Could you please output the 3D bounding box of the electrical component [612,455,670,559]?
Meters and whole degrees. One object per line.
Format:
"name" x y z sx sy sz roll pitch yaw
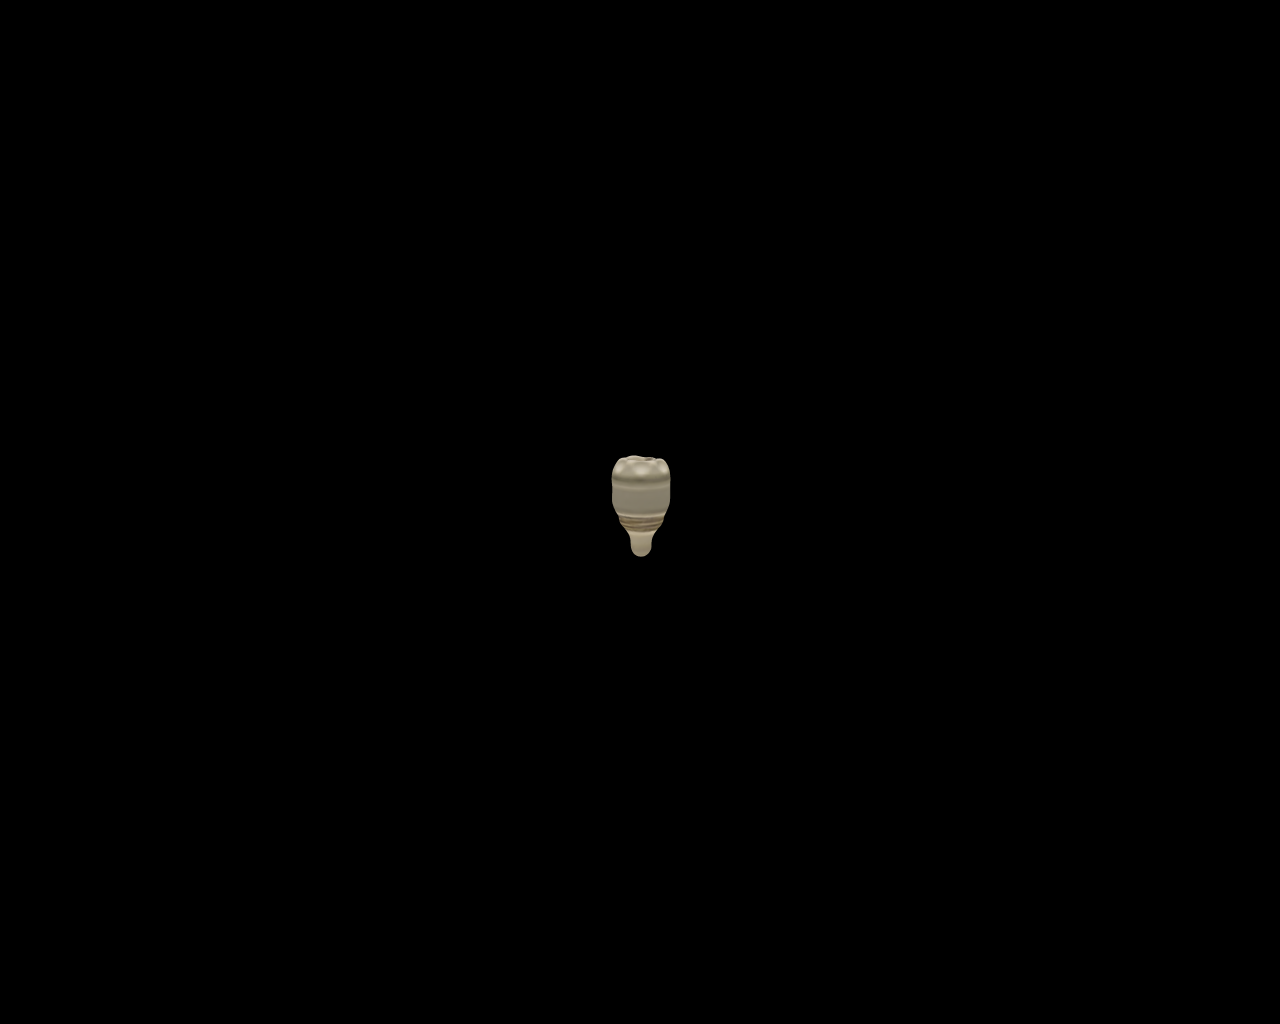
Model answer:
"electrical component" 0.001 -0.003 0.650 0.035 0.061 0.035 0 11 0
